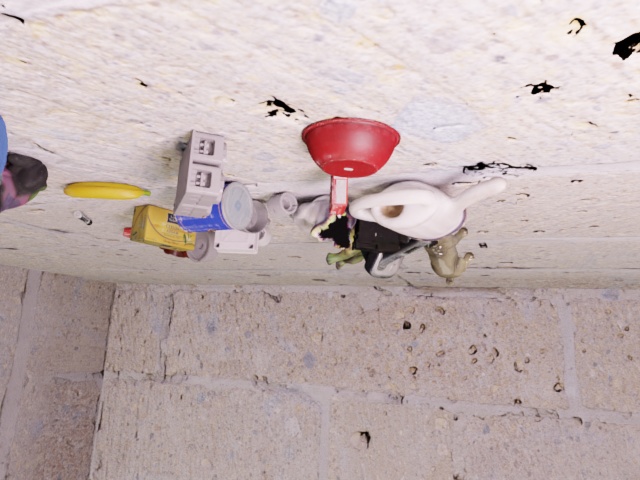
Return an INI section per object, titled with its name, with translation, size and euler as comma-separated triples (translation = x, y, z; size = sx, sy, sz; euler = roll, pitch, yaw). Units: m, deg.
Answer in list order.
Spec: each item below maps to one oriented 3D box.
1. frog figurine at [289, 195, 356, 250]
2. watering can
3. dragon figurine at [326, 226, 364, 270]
[frog figurine]
translation = 0.004, -0.061, 1.206
size = 0.137, 0.120, 0.162
euler = 0, -153, -31
[watering can]
translation = 0.229, -0.064, 1.036
size = 0.346, 0.105, 0.223
euler = -5, 167, 38
[dragon figurine]
translation = 0.148, 0.005, 1.453
size = 0.242, 0.123, 0.407
euler = -10, 166, 19
